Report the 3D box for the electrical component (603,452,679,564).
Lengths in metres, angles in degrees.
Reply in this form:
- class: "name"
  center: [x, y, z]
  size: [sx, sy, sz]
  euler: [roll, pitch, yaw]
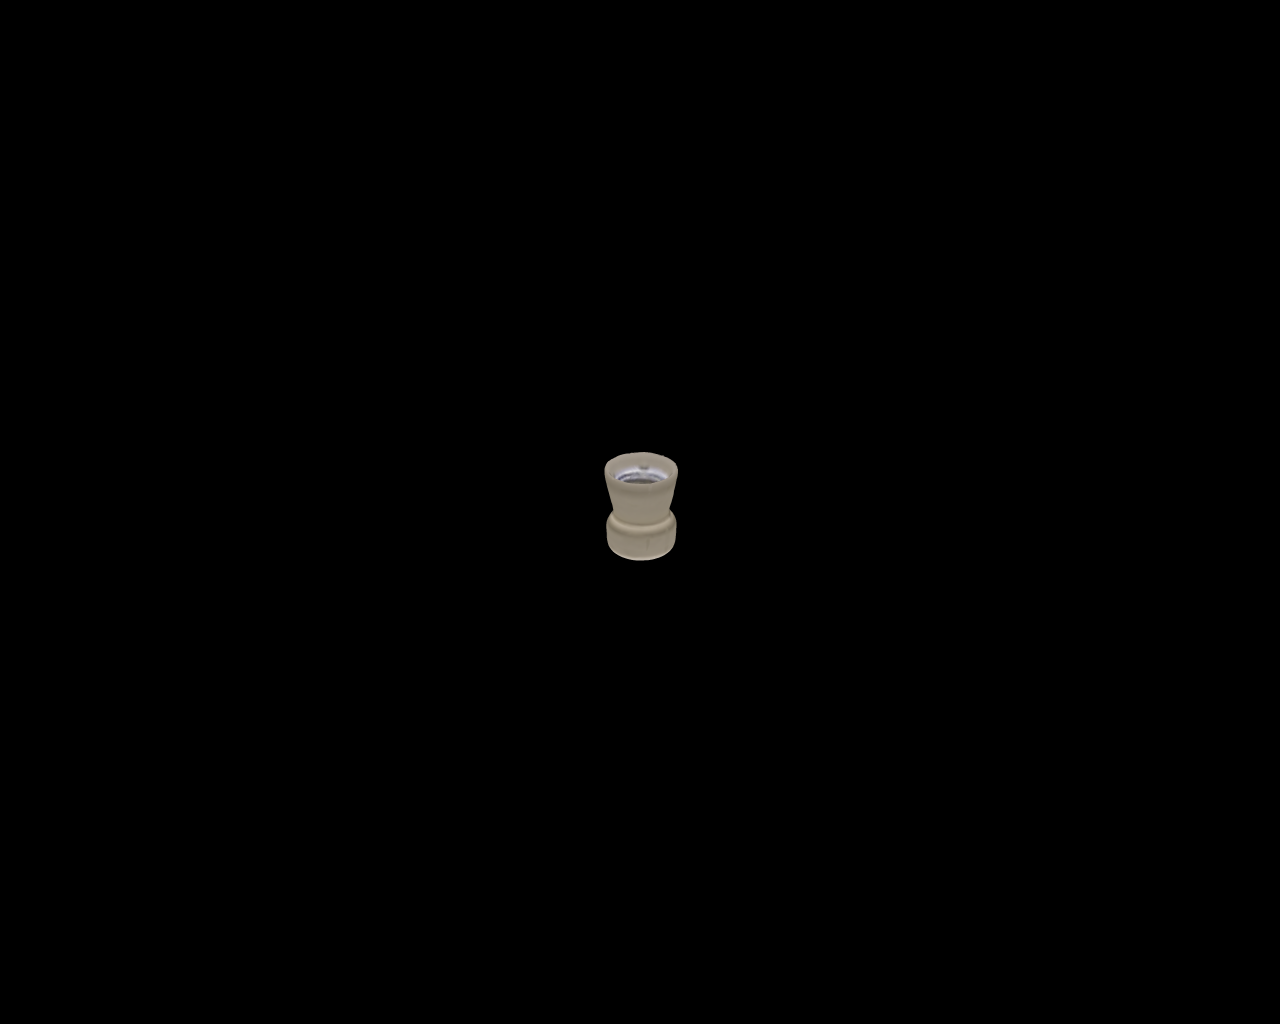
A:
- class: "electrical component"
  center: [0.001, -0.003, 0.650]
  size: [0.045, 0.055, 0.045]
  euler: [0, 29, 0]
